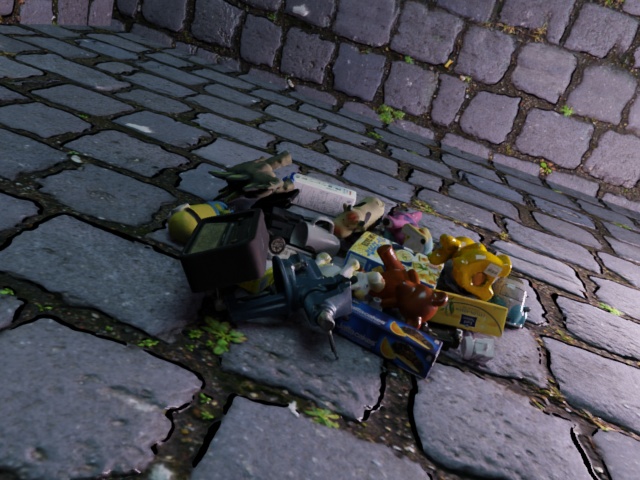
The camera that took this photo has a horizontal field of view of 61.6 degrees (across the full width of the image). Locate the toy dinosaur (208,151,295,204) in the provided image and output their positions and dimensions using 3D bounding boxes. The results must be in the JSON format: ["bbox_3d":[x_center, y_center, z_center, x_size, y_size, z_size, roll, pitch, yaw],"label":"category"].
[{"bbox_3d":[-0.164,-0.148,1.339,0.198,0.105,0.472,-20,12,-25],"label":"toy dinosaur"}]

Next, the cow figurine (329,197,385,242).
[{"bbox_3d":[0.097,-0.055,1.376,0.195,0.127,0.085,-30,79,-42],"label":"cow figurine"}]

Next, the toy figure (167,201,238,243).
[{"bbox_3d":[-0.258,-0.043,1.209,0.089,0.082,0.180,36,27,32],"label":"toy figure"}]

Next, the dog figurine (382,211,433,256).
[{"bbox_3d":[0.248,-0.018,1.484,0.192,0.108,0.219,28,23,23],"label":"dog figurine"}]

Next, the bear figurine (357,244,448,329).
[{"bbox_3d":[0.163,0.100,1.113,0.132,0.120,0.196,49,-3,-15],"label":"bear figurine"}]

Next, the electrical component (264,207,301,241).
[{"bbox_3d":[-0.110,-0.041,1.315,0.119,0.074,0.048,19,23,-9],"label":"electrical component"}]

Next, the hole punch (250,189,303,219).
[{"bbox_3d":[-0.108,-0.073,1.394,0.116,0.092,0.142,-7,22,16],"label":"hole punch"}]

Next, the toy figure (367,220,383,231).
[{"bbox_3d":[0.121,-0.054,1.525,0.058,0.064,0.154,-11,-4,40],"label":"toy figure"}]

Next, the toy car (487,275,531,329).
[{"bbox_3d":[0.455,0.138,1.298,0.109,0.102,0.162,23,26,9],"label":"toy car"}]

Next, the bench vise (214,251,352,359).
[{"bbox_3d":[-0.069,0.109,0.982,0.241,0.128,0.224,-11,42,-13],"label":"bench vise"}]

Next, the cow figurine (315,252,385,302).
[{"bbox_3d":[0.045,0.088,1.098,0.168,0.068,0.098,12,49,39],"label":"cow figurine"}]

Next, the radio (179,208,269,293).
[{"bbox_3d":[-0.165,0.010,0.980,0.131,0.073,0.230,-12,20,1],"label":"radio"}]

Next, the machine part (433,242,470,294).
[{"bbox_3d":[0.364,0.067,1.415,0.079,0.079,0.243,10,24,-18],"label":"machine part"}]

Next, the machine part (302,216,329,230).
[{"bbox_3d":[0.001,-0.026,1.407,0.084,0.039,0.139,15,22,-22],"label":"machine part"}]

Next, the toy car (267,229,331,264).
[{"bbox_3d":[-0.063,0.028,1.170,0.201,0.056,0.074,22,4,-33],"label":"toy car"}]

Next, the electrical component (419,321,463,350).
[{"bbox_3d":[0.244,0.192,1.100,0.102,0.045,0.078,16,25,-4],"label":"electrical component"}]

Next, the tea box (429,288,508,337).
[{"bbox_3d":[0.301,0.153,1.159,0.170,0.068,0.098,15,-2,-12],"label":"tea box"}]

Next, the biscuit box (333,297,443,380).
[{"bbox_3d":[0.125,0.182,1.019,0.203,0.059,0.063,25,25,16],"label":"biscuit box"}]

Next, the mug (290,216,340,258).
[{"bbox_3d":[-0.003,-0.004,1.283,0.107,0.109,0.081,18,17,-33],"label":"mug"}]

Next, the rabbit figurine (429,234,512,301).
[{"bbox_3d":[0.343,0.048,1.279,0.162,0.121,0.173,16,27,-9],"label":"rabbit figurine"}]
